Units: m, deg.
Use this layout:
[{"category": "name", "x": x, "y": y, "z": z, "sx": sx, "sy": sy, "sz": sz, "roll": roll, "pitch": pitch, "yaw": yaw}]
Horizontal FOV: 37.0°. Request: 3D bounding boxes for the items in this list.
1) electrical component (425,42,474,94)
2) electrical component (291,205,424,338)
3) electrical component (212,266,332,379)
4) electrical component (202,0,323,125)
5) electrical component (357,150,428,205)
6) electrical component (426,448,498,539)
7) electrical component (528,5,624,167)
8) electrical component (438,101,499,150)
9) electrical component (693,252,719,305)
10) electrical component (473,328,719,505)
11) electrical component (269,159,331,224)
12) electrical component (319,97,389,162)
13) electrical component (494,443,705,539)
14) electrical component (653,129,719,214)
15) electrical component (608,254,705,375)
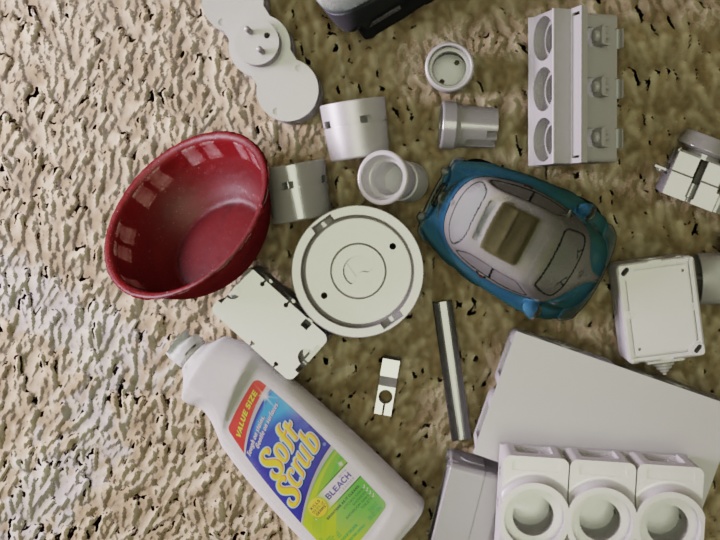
[{"category": "electrical component", "x": 0.074, "y": -0.166, "z": 0.893, "sx": 0.040, "sy": 0.046, "sz": 0.040, "roll": 0, "pitch": 93, "yaw": 4}, {"category": "electrical component", "x": 0.000, "y": 0.000, "z": 0.900, "sx": 0.108, "sy": 0.060, "sz": 0.108, "roll": 0, "pitch": 93, "yaw": 4}, {"category": "electrical component", "x": -0.072, "y": 0.043, "z": 0.910, "sx": 0.089, "sy": 0.056, "sz": 0.050, "roll": 42, "pitch": 95, "yaw": 1}, {"category": "electrical component", "x": -0.083, "y": -0.185, "z": 0.890, "sx": 0.052, "sy": 0.074, "sz": 0.138, "roll": -32, "pitch": 90, "yaw": 5}, {"category": "electrical component", "x": 0.031, "y": -0.074, "z": 0.891, "sx": 0.044, "sy": 0.065, "sz": 0.044, "roll": 0, "pitch": 91, "yaw": 24}, {"category": "electrical component", "x": 0.092, "y": 0.207, "z": 0.902, "sx": 0.061, "sy": 0.062, "sz": 0.096, "roll": 14, "pitch": 94, "yaw": 4}, {"category": "electrical component", "x": 0.175, "y": -0.146, "z": 0.877, "sx": 0.063, "sy": 0.079, "sz": 0.121, "roll": -1, "pitch": 93, "yaw": -17}, {"category": "electrical component", "x": 0.090, "y": -0.120, "z": 0.898, "sx": 0.046, "sy": 0.040, "sz": 0.040, "roll": 3, "pitch": 93, "yaw": -1}, {"category": "electrical component", "x": 0.315, "y": -0.012, "z": 0.883, "sx": 0.077, "sy": 0.044, "sz": 0.079, "roll": -2, "pitch": 92, "yaw": 5}, {"category": "electrical component", "x": 0.199, "y": 0.127, "z": 0.891, "sx": 0.186, "sy": 0.060, "sz": 0.105, "roll": 19, "pitch": 94, "yaw": 3}, {"category": "electrical component", "x": -0.052, "y": -0.066, "z": 0.904, "sx": 0.055, "sy": 0.055, "sz": 0.047, "roll": -10, "pitch": 96, "yaw": 5}, {"category": "electrical component", "x": -0.003, "y": -0.117, "z": 0.898, "sx": 0.055, "sy": 0.055, "sz": 0.047, "roll": -8, "pitch": 96, "yaw": 5}, {"category": "electrical component", "x": 0.182, "y": 0.187, "z": 0.831, "sx": 0.150, "sy": 0.062, "sz": 0.089, "roll": 3, "pitch": 92, "yaw": 4}, {"category": "electrical component", "x": 0.277, "y": -0.083, "z": 0.883, "sx": 0.066, "sy": 0.048, "sz": 0.055, "roll": 22, "pitch": 102, "yaw": 3}, {"category": "electrical component", "x": 0.242, "y": 0.037, "z": 0.883, "sx": 0.062, "sy": 0.061, "sz": 0.096, "roll": -8, "pitch": 92, "yaw": 5}]
